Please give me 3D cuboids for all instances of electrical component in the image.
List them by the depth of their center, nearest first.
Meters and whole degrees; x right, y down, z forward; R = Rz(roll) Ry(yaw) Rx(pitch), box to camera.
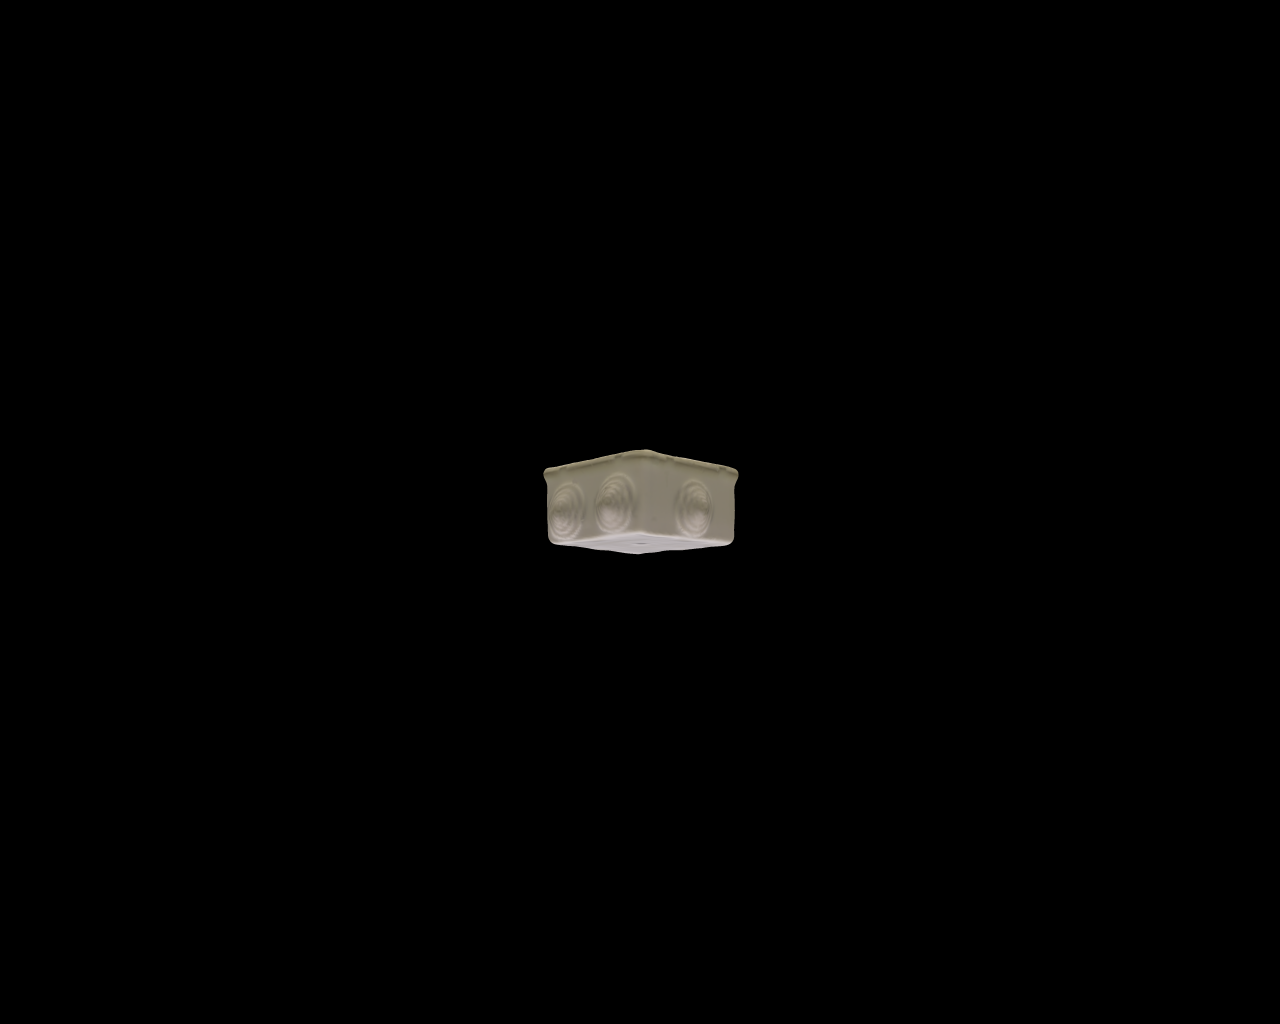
[{"bbox_3d":[0.001,-0.003,0.650,0.099,0.048,0.100,-8,-11,43],"label":"electrical component"}]
